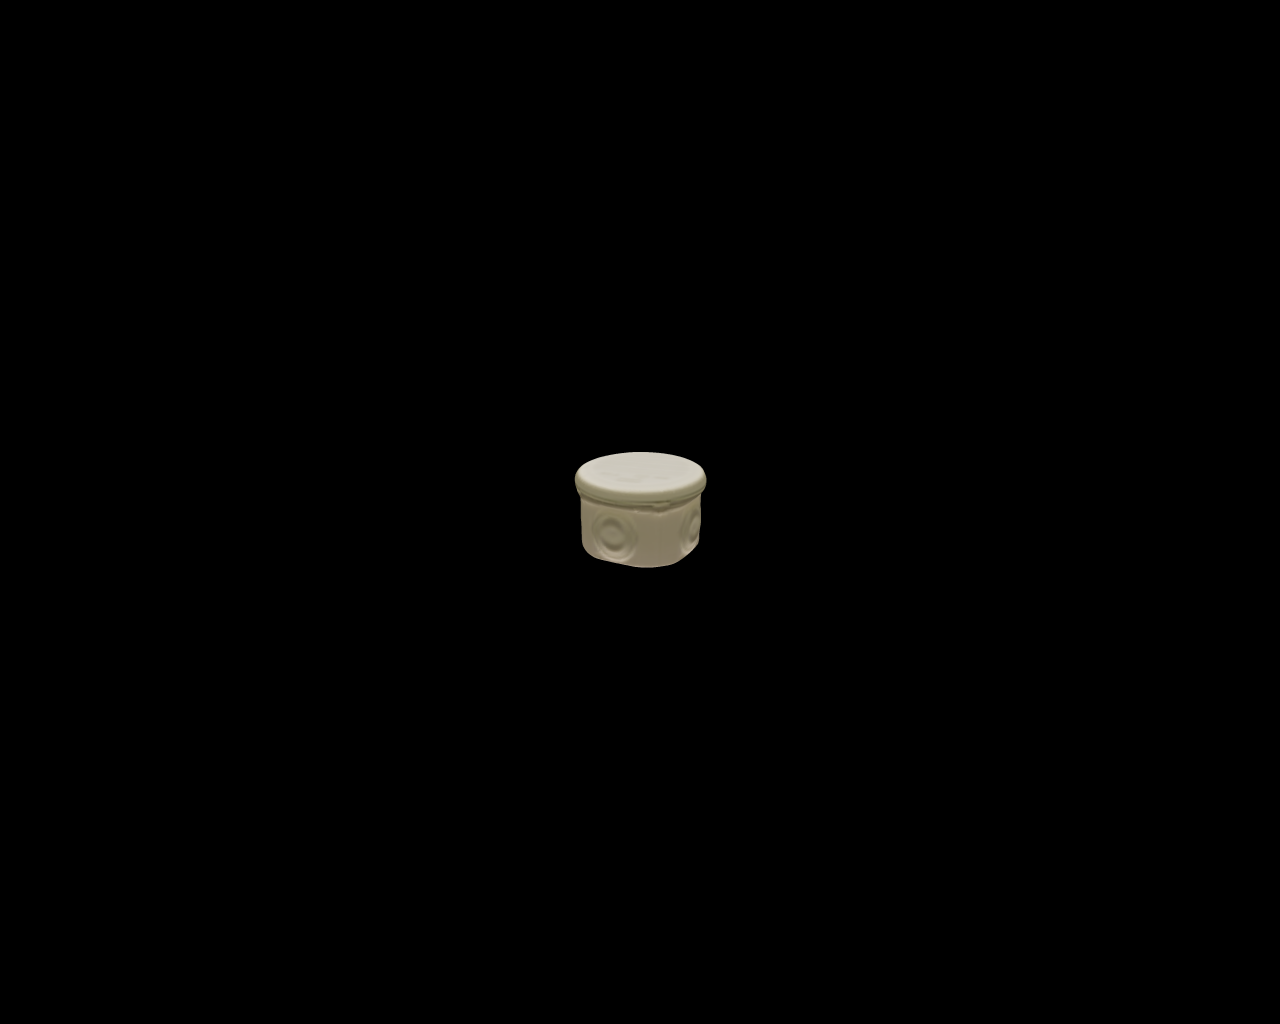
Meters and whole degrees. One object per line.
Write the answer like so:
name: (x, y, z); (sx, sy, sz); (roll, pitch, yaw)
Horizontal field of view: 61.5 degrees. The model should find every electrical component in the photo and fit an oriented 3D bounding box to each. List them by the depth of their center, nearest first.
electrical component: (0.001, -0.003, 0.650); (0.080, 0.050, 0.080); (0, 20, 0)
